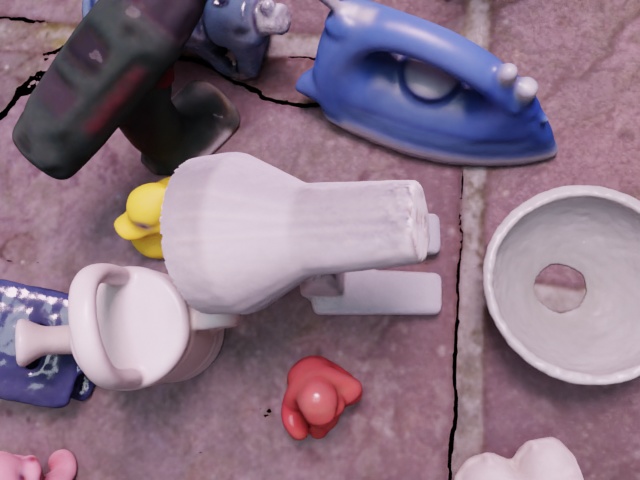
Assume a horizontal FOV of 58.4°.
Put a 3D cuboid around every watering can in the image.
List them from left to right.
[{"bbox_3d":[-0.158,0.075,0.470,0.173,0.194,0.101,-30,79,0],"label":"watering can"}]

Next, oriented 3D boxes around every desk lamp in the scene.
[{"bbox_3d":[0.004,0.002,0.458,0.203,0.213,0.118,-1,80,5],"label":"desk lamp"}]

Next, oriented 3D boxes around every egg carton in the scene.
[{"bbox_3d":[0.178,0.246,0.474,0.107,0.069,0.150,-16,79,2],"label":"egg carton"}]

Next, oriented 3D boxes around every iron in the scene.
[{"bbox_3d":[0.106,-0.146,0.511,0.258,0.141,0.119,22,83,9],"label":"iron"}]

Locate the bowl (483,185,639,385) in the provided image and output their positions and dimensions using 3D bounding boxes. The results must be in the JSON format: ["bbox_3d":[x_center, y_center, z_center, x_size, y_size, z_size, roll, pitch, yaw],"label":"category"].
[{"bbox_3d":[0.223,0.040,0.502,0.167,0.075,0.167,-1,80,5],"label":"bowl"}]

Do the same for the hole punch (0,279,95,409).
[{"bbox_3d":[-0.258,0.094,0.528,0.101,0.091,0.109,11,82,7],"label":"hole punch"}]

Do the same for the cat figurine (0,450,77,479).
[{"bbox_3d":[-0.260,0.233,0.491,0.067,0.118,0.128,-29,79,0],"label":"cat figurine"}]

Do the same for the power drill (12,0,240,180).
[{"bbox_3d":[-0.141,-0.136,0.497,0.075,0.208,0.230,43,87,11],"label":"power drill"}]

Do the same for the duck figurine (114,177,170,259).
[{"bbox_3d":[-0.145,-0.030,0.542,0.104,0.086,0.077,-34,79,-1],"label":"duck figurine"}]

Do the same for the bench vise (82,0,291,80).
[{"bbox_3d":[-0.135,-0.237,0.508,0.207,0.220,0.121,-5,80,4],"label":"bench vise"}]

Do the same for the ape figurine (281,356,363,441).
[{"bbox_3d":[-0.001,0.138,0.497,0.078,0.092,0.076,-15,79,3],"label":"ape figurine"}]
